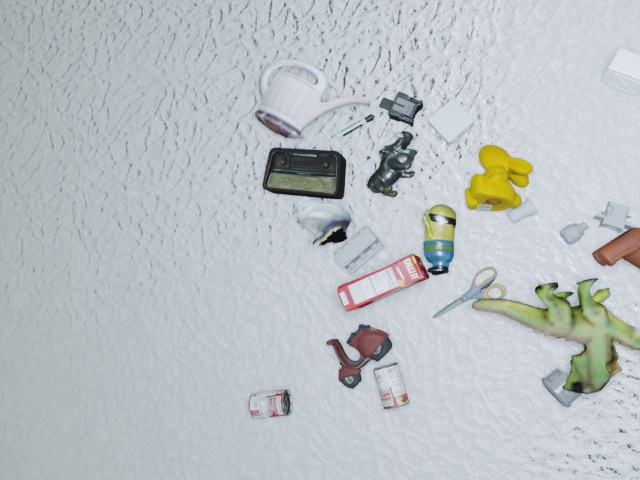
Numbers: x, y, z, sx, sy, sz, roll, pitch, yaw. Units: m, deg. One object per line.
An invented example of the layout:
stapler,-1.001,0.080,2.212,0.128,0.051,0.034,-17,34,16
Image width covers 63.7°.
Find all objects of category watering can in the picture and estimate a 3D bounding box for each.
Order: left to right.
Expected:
watering can,-0.046,-0.395,1.496,0.350,0.103,0.224,29,91,19

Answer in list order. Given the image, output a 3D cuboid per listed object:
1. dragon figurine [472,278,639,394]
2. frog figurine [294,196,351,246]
dragon figurine,0.576,0.224,1.175,0.409,0.120,0.247,-11,67,14
frog figurine,0.004,-0.072,1.425,0.138,0.120,0.162,-21,64,-21
